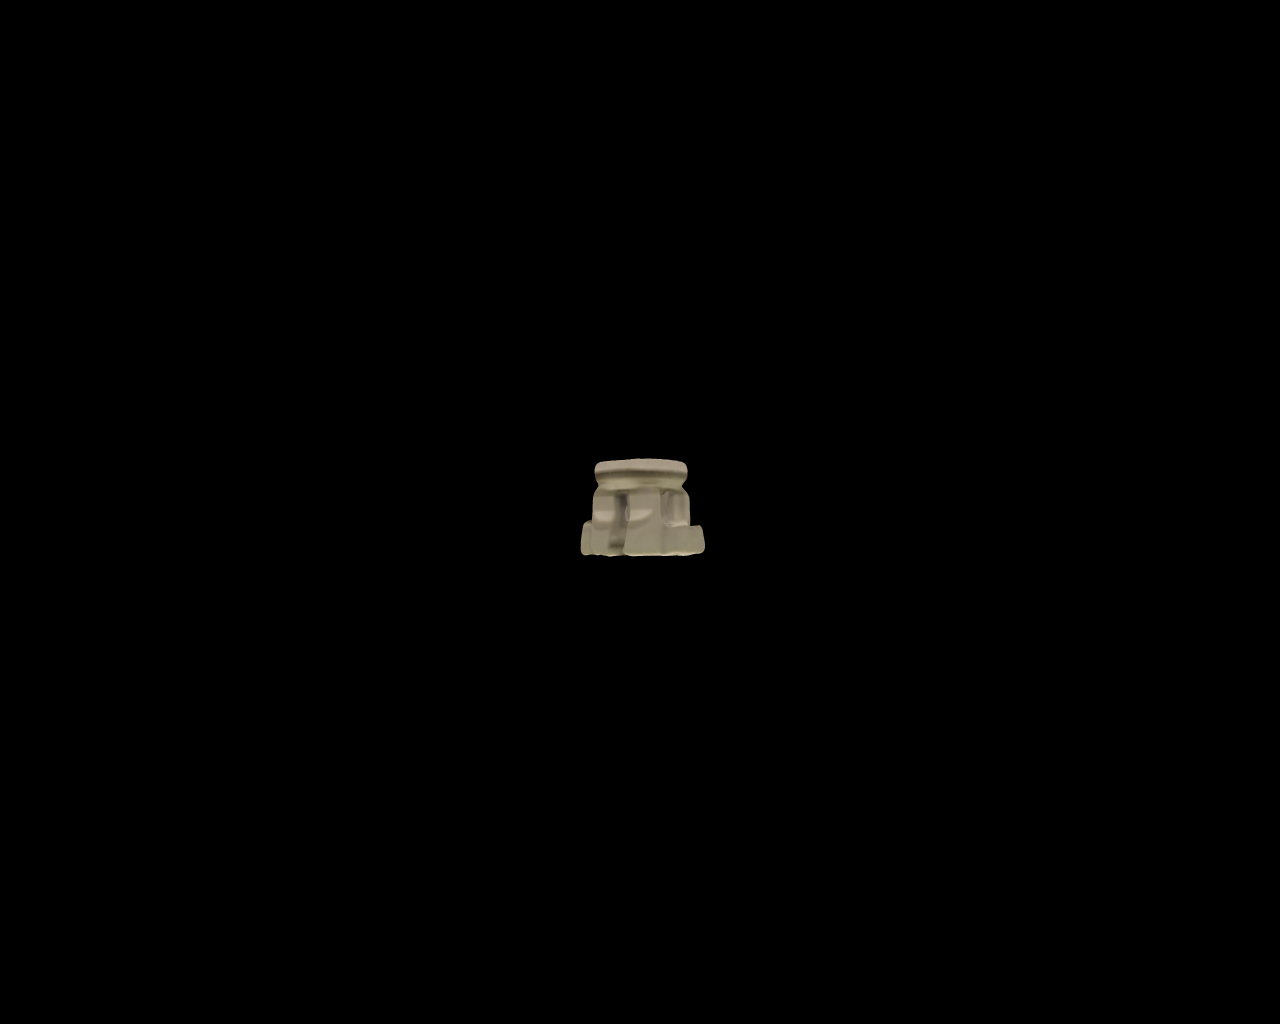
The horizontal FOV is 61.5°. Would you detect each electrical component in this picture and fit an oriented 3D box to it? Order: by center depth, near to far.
[{"bbox_3d":[0.001,-0.003,0.650,0.078,0.057,0.058,-1,-2,34],"label":"electrical component"}]
